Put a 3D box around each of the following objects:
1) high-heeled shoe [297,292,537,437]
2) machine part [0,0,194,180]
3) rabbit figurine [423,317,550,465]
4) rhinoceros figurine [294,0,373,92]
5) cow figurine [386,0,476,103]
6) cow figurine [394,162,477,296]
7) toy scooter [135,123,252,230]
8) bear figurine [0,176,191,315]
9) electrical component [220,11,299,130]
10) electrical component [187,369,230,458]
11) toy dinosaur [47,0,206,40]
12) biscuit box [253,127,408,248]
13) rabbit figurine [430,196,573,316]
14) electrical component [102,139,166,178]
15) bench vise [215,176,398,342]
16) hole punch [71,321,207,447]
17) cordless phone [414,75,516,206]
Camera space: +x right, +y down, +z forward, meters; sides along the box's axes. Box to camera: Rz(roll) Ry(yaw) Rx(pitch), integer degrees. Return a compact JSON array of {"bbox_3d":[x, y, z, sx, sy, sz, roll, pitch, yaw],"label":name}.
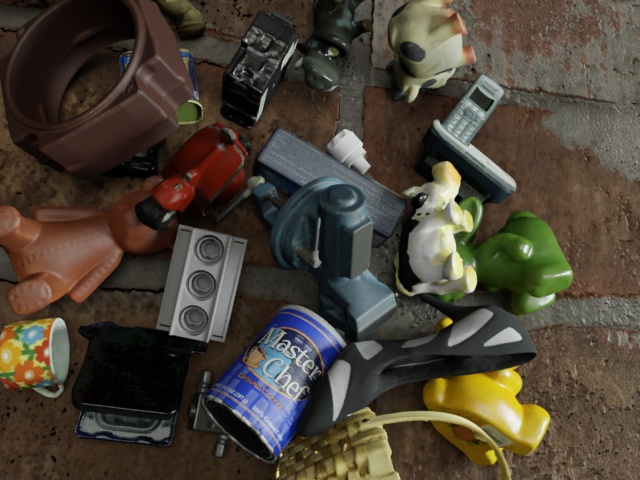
[{"bbox_3d":[0.105,0.150,0.565,0.249,0.086,0.145,-42,52,-20],"label":"high-heeled shoe"},{"bbox_3d":[-0.265,-0.190,0.628,0.201,0.087,0.201,-26,65,6],"label":"machine part"},{"bbox_3d":[0.199,0.165,0.672,0.162,0.121,0.173,34,56,9],"label":"rabbit figurine"},{"bbox_3d":[0.012,-0.295,0.758,0.073,0.112,0.190,28,53,-32],"label":"rhinoceros figurine"},{"bbox_3d":[0.142,-0.256,0.738,0.127,0.195,0.085,-15,81,20],"label":"cow figurine"},{"bbox_3d":[0.138,-0.014,0.674,0.068,0.098,0.167,31,54,-46],"label":"cow figurine"},{"bbox_3d":[-0.125,-0.083,0.615,0.075,0.184,0.135,45,111,-4],"label":"toy scooter"},{"bbox_3d":[-0.248,-0.003,0.608,0.196,0.132,0.120,-21,89,-11],"label":"bear figurine"},{"bbox_3d":[-0.079,-0.229,0.714,0.058,0.115,0.134,28,70,-7],"label":"electrical component"},{"bbox_3d":[-0.121,0.199,0.616,0.063,0.021,0.094,17,71,-30],"label":"electrical component"},{"bbox_3d":[-0.221,-0.387,0.740,0.471,0.105,0.198,-10,73,-19],"label":"toy dinosaur"},{"bbox_3d":[0.011,-0.069,0.714,0.203,0.059,0.063,31,71,-2],"label":"biscuit box"},{"bbox_3d":[0.214,0.023,0.703,0.170,0.121,0.159,-12,72,1],"label":"rabbit figurine"},{"bbox_3d":[-0.260,-0.121,0.680,0.119,0.047,0.075,12,71,-10],"label":"electrical component"},{"bbox_3d":[-0.009,0.004,0.647,0.129,0.223,0.241,-38,54,-19],"label":"bench vise"},{"bbox_3d":[-0.205,0.162,0.596,0.142,0.092,0.116,9,40,-8],"label":"hole punch"},{"bbox_3d":[0.236,-0.145,0.773,0.146,0.088,0.184,38,66,1],"label":"cordless phone"}]
